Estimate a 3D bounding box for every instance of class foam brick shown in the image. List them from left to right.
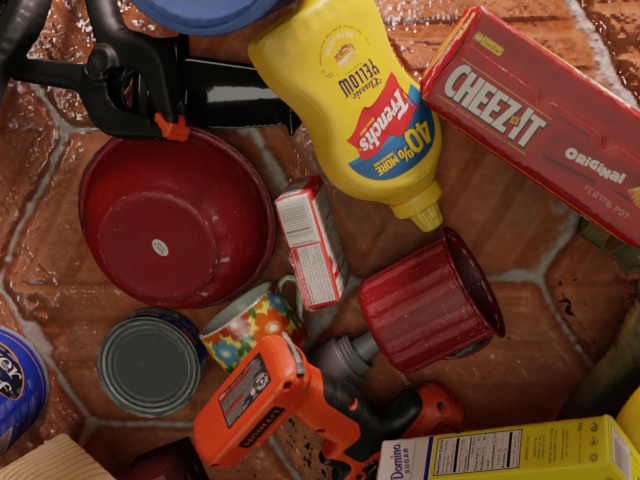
[{"bbox_3d":[-0.129,0.205,0.871,0.051,0.078,0.053,-21,100,12],"label":"foam brick"}]

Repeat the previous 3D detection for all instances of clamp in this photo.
[{"bbox_3d":[-0.244,-0.131,0.788,0.036,0.165,0.210,26,100,-41],"label":"clamp"},{"bbox_3d":[-0.155,-0.140,0.793,0.172,0.039,0.120,34,108,19],"label":"clamp"}]

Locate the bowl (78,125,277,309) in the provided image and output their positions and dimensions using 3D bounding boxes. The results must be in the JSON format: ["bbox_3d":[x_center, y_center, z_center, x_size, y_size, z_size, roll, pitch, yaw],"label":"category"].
[{"bbox_3d":[-0.117,-0.005,0.815,0.162,0.055,0.162,4,117,8],"label":"bowl"}]

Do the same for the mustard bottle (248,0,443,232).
[{"bbox_3d":[0.035,-0.087,0.783,0.096,0.058,0.191,-39,107,-19],"label":"mustard bottle"}]

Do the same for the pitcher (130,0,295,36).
[{"bbox_3d":[-0.055,-0.207,0.680,0.145,0.243,0.149,-12,107,5],"label":"pitcher"}]

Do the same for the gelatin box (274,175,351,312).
[{"bbox_3d":[-0.005,0.001,0.811,0.030,0.073,0.089,-14,102,11],"label":"gelatin box"}]

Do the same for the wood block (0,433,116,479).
[{"bbox_3d":[-0.226,0.269,0.849,0.091,0.090,0.206,37,126,20],"label":"wood block"}]

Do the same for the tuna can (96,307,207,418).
[{"bbox_3d":[-0.136,0.099,0.869,0.086,0.033,0.086,2,103,6],"label":"tuna can"}]

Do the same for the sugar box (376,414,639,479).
[{"bbox_3d":[0.138,0.174,0.765,0.176,0.048,0.093,-16,133,29],"label":"sugar box"}]

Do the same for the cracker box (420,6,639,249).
[{"bbox_3d":[0.148,-0.082,0.701,0.164,0.213,0.072,33,104,-2],"label":"cracker box"}]

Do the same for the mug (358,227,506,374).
[{"bbox_3d":[0.088,0.055,0.813,0.082,0.093,0.117,-29,135,17],"label":"mug"}]

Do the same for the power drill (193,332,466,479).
[{"bbox_3d":[-0.002,0.162,0.820,0.187,0.057,0.184,29,106,-34],"label":"power drill"}]

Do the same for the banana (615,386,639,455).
[{"bbox_3d":[0.242,0.150,0.775,0.069,0.037,0.198,17,124,-1],"label":"banana"}]

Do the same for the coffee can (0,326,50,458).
[{"bbox_3d":[-0.286,0.136,0.841,0.103,0.140,0.103,2,103,6],"label":"coffee can"}]
